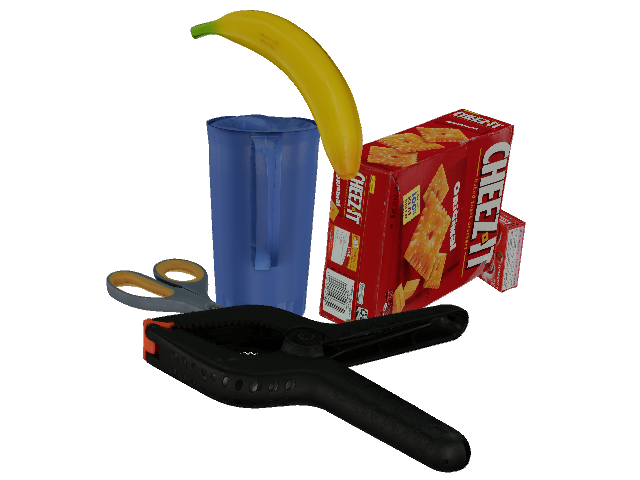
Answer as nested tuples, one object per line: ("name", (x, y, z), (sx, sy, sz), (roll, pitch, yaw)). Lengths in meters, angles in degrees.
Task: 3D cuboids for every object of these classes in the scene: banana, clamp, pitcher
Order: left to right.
("pitcher", (-0.068, -0.023, 1.251), (0.145, 0.243, 0.148), (13, 18, 38))
("banana", (-0.020, -0.134, 0.887), (0.198, 0.069, 0.037), (44, 3, 20))
("clamp", (-0.003, 0.070, 0.660), (0.210, 0.036, 0.164), (10, 24, 11))

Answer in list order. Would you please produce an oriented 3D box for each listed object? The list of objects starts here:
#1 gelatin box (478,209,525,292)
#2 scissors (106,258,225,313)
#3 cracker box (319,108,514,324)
("gelatin box", (0.204, 0.006, 1.265), (0.030, 0.089, 0.073), (-16, 32, -29))
("scissors", (-0.086, 0.052, 0.901), (0.202, 0.016, 0.096), (14, 26, 22))
("cracker box", (0.096, -0.022, 1.016), (0.072, 0.164, 0.213), (23, 30, 34))
